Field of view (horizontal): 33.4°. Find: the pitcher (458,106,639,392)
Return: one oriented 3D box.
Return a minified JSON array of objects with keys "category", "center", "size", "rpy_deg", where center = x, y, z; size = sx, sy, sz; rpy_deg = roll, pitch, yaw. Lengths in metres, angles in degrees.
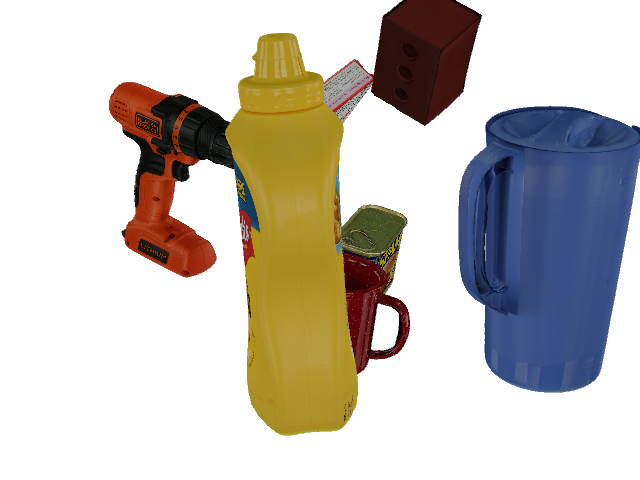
[{"category":"pitcher","center":[0.198,0.011,0.948],"size":[0.149,0.243,0.145],"rpy_deg":[4,23,10]}]

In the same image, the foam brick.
[{"category":"foam brick","center":[0.075,-0.133,0.768],"size":[0.053,0.051,0.078],"rpy_deg":[34,-32,20]}]

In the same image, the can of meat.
[{"category":"can of meat","center":[0.051,0.022,1.170],"size":[0.057,0.084,0.102],"rpy_deg":[19,33,16]}]

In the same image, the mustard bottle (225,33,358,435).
[{"category":"mustard bottle","center":[-0.014,-0.007,0.535],"size":[0.058,0.192,0.096],"rpy_deg":[-4,20,-3]}]

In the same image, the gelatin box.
[{"category":"gelatin box","center":[0.003,-0.116,0.961],"size":[0.089,0.030,0.073],"rpy_deg":[-45,-5,-44]}]

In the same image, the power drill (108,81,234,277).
[{"category":"power drill","center":[-0.144,-0.059,1.113],"size":[0.185,0.188,0.057],"rpy_deg":[26,35,30]}]

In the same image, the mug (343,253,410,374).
[{"category":"mug","center":[0.016,0.064,0.874],"size":[0.117,0.081,0.093],"rpy_deg":[11,20,12]}]
